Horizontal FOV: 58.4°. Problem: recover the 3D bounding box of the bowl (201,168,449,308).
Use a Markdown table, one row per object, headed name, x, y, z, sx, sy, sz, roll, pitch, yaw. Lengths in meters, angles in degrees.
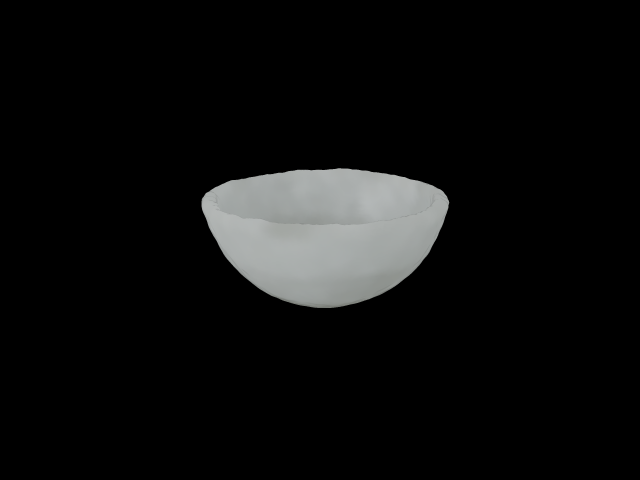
| name | x | y | z | sx | sy | sz | roll | pitch | yaw |
| --- | --- | --- | --- | --- | --- | --- | --- | --- | --- |
| bowl | 0.004 | 0.001 | 0.400 | 0.167 | 0.075 | 0.167 | 0 | 18 | 0 |
